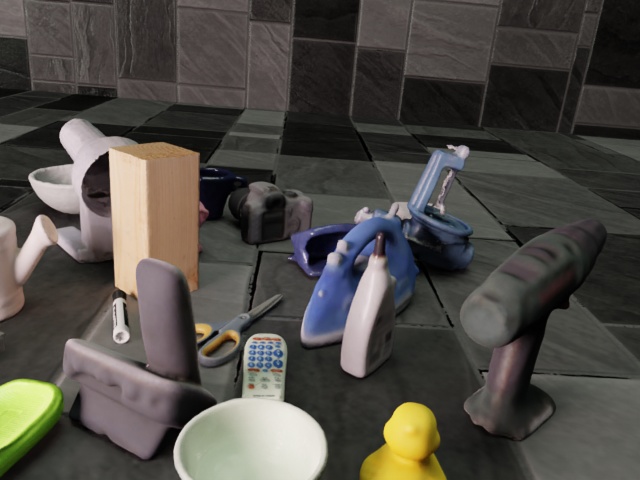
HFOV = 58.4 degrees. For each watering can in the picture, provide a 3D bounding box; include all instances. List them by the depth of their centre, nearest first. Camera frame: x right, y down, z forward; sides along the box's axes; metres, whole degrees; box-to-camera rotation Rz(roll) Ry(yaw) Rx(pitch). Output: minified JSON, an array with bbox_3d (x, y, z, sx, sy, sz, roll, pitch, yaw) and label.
[{"bbox_3d":[-0.425,-0.001,0.716,0.173,0.194,0.100,-9,25,-33],"label":"watering can"}]

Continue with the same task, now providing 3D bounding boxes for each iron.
[{"bbox_3d":[0.054,0.039,0.801,0.118,0.141,0.259,16,23,26],"label":"iron"}]

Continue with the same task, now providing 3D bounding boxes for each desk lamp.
[{"bbox_3d":[-0.352,-0.075,0.905,0.118,0.213,0.202,-15,28,-42],"label":"desk lamp"}]

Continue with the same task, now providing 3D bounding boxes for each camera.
[{"bbox_3d":[-0.104,-0.066,1.103,0.144,0.101,0.136,-11,26,-36],"label":"camera"}]

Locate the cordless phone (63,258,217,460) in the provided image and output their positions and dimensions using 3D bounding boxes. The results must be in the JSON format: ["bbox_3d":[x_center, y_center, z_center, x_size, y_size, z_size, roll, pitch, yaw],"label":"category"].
[{"bbox_3d":[-0.172,0.093,0.540,0.147,0.185,0.094,13,22,21],"label":"cordless phone"}]

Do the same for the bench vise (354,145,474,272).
[{"bbox_3d":[0.172,-0.050,0.956,0.208,0.220,0.121,-4,22,-23],"label":"bench vise"}]

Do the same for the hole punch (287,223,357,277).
[{"bbox_3d":[0.009,0.003,0.957,0.109,0.091,0.100,-5,23,-24],"label":"hole punch"}]

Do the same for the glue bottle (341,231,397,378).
[{"bbox_3d":[0.063,0.071,0.671,0.037,0.173,0.078,19,24,32],"label":"glue bottle"}]

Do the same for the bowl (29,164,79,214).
[{"bbox_3d":[-0.477,-0.095,1.128,0.167,0.075,0.167,5,20,-1],"label":"bowl"}]

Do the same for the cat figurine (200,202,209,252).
[{"bbox_3d":[-0.235,-0.039,0.974,0.067,0.118,0.127,-8,24,-31],"label":"cat figurine"}]

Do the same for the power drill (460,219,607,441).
[{"bbox_3d":[0.223,0.092,0.605,0.075,0.208,0.230,23,27,40],"label":"power drill"}]

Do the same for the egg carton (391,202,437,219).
[{"bbox_3d":[0.190,-0.027,1.113,0.107,0.069,0.150,2,21,-9],"label":"egg carton"}]

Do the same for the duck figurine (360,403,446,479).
[{"bbox_3d":[0.076,0.185,0.494,0.077,0.086,0.105,11,21,15],"label":"duck figurine"}]

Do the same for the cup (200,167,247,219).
[{"bbox_3d":[-0.206,-0.090,1.151,0.118,0.095,0.091,4,20,-3],"label":"cup"}]
